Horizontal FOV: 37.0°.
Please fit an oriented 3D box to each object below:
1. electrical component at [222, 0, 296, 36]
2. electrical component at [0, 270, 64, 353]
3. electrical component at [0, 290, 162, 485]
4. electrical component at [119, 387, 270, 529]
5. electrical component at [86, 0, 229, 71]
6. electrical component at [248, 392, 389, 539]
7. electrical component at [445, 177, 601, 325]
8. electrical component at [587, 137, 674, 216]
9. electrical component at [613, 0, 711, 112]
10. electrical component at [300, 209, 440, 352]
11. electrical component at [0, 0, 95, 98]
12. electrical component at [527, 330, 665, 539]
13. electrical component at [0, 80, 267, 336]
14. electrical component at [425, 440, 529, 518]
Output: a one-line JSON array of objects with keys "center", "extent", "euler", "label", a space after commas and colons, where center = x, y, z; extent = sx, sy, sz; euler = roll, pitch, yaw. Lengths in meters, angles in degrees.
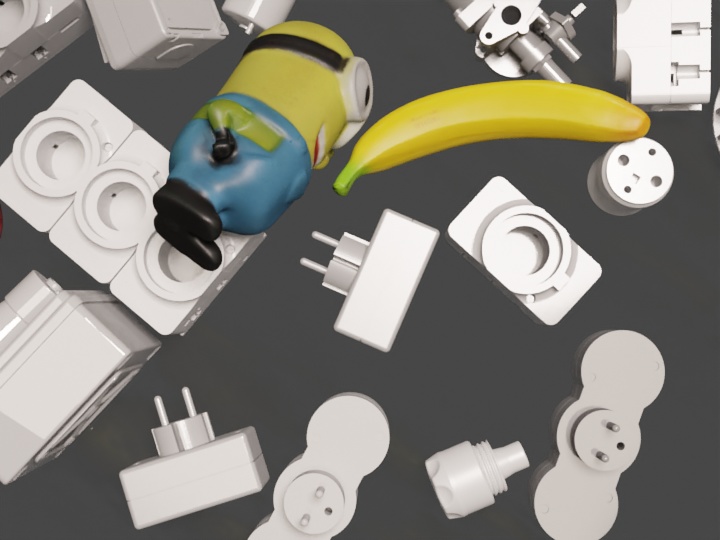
[{"center": [-0.059, -0.188, 0.705], "extent": [0.040, 0.040, 0.078], "euler": [27, 88, 3], "label": "electrical component"}, {"center": [-0.221, 0.032, 0.700], "extent": [0.044, 0.044, 0.065], "euler": [45, 84, 3], "label": "electrical component"}, {"center": [-0.185, 0.068, 0.663], "extent": [0.056, 0.108, 0.108], "euler": [43, 89, 1], "label": "electrical component"}, {"center": [-0.110, 0.114, 0.689], "extent": [0.083, 0.047, 0.075], "euler": [-18, 87, 1], "label": "electrical component"}, {"center": [-0.140, -0.180, 0.690], "extent": [0.061, 0.062, 0.096], "euler": [-23, 87, 33], "label": "electrical component"}, {"center": [-0.028, 0.143, 0.672], "extent": [0.052, 0.073, 0.138], "euler": [28, 88, 3], "label": "electrical component"}, {"center": [0.103, -0.011, 0.684], "extent": [0.089, 0.055, 0.050], "euler": [43, 89, 3], "label": "electrical component"}, {"center": [0.172, -0.059, 0.685], "extent": [0.045, 0.055, 0.045], "euler": [0, 87, 2], "label": "electrical component"}, {"center": [0.191, -0.148, 0.686], "extent": [0.056, 0.050, 0.089], "euler": [0, 91, 10], "label": "electrical component"}, {"center": [0.000, 0.000, 0.691], "extent": [0.076, 0.047, 0.083], "euler": [23, 88, 3], "label": "electrical component"}, {"center": [-0.256, -0.202, 0.700], "extent": [0.089, 0.061, 0.150], "euler": [-38, 87, 0], "label": "electrical component"}, {"center": [0.149, 0.104, 0.668], "extent": [0.052, 0.073, 0.138], "euler": [20, 88, 2], "label": "electrical component"}, {"center": [-0.148, -0.039, 0.690], "extent": [0.150, 0.061, 0.089], "euler": [40, 89, 3], "label": "electrical component"}, {"center": [0.076, 0.129, 0.685], "extent": [0.062, 0.043, 0.043], "euler": [-23, 87, -1], "label": "electrical component"}]
